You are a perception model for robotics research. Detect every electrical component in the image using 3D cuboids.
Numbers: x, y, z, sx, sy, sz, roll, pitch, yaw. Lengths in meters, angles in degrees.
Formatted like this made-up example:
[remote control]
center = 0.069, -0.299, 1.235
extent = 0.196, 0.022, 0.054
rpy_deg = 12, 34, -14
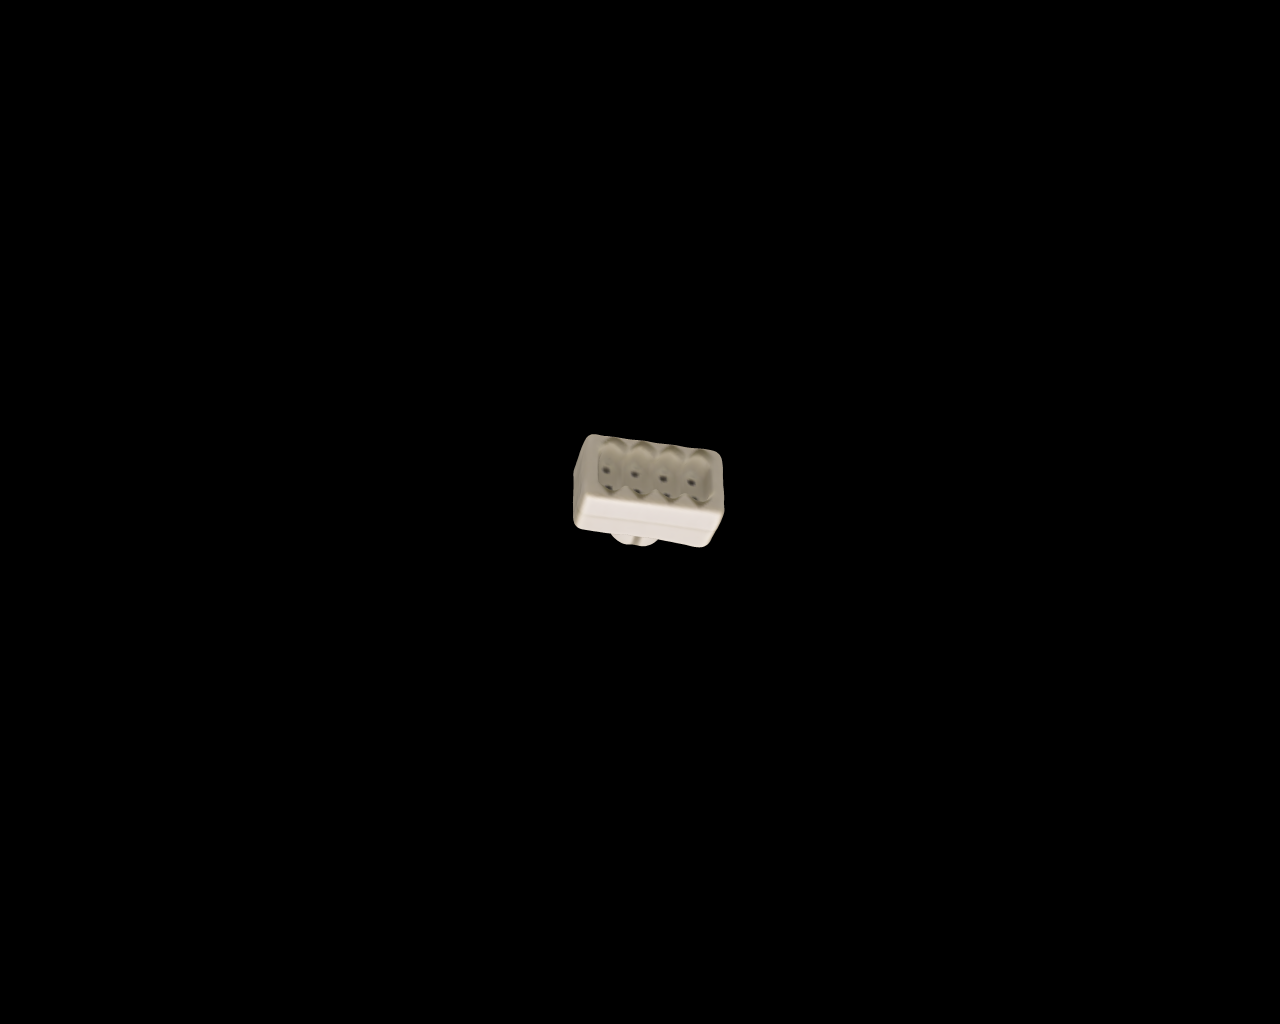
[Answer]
[electrical component]
center = 0.001, -0.003, 0.650
extent = 0.083, 0.047, 0.075
rpy_deg = 8, -35, -11
